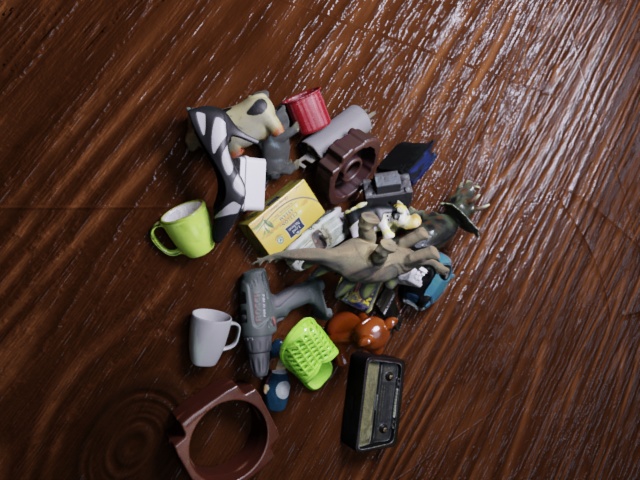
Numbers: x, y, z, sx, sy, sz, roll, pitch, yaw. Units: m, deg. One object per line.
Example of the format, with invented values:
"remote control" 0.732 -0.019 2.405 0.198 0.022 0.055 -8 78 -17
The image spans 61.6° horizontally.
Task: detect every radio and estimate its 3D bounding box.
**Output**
"radio" 0.134 0.397 1.333 0.131 0.073 0.229 9 88 -31

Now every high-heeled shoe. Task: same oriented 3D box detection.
"high-heeled shoe" -0.210 -0.123 1.022 0.145 0.086 0.248 17 97 -19

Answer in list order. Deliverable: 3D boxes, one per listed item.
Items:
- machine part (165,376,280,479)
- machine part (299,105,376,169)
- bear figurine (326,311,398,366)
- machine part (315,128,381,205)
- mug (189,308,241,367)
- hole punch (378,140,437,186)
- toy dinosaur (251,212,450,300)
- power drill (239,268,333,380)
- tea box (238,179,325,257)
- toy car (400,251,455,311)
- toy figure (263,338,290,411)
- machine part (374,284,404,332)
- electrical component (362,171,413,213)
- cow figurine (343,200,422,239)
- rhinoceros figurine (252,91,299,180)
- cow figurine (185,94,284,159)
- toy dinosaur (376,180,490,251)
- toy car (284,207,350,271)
"machine part" -0.203 0.408 1.126 0.201 0.087 0.200 -31 107 -24
"machine part" 0.036 -0.238 1.241 0.243 0.079 0.079 -40 111 -22
"bear figurine" 0.101 0.227 1.234 0.120 0.196 0.131 -35 110 -28
"machine part" 0.062 -0.166 1.222 0.179 0.056 0.179 -38 152 -24
"mug" -0.223 0.205 1.112 0.109 0.081 0.107 9 99 -36
"hole punch" 0.227 -0.178 1.341 0.142 0.116 0.092 -44 121 -21
"toy dinosaur" 0.091 0.045 1.159 0.471 0.198 0.105 12 42 -29
"power drill" -0.080 0.167 1.184 0.207 0.086 0.232 -12 87 -26
"tea box" -0.084 -0.047 1.184 0.169 0.068 0.098 -44 112 -23
"toy car" 0.288 0.111 1.398 0.102 0.109 0.161 30 85 -46
"toy figure" -0.092 0.301 1.205 0.064 0.058 0.154 9 85 -66
"machine part" 0.174 0.171 1.340 0.084 0.039 0.138 -63 142 -32
"electrical component" 0.158 -0.106 1.269 0.115 0.134 0.058 -10 61 2
"cow figurine" 0.142 -0.051 1.231 0.167 0.068 0.098 -16 104 11
"rhinoceros figurine" -0.105 -0.225 1.163 0.112 0.073 0.190 -11 103 -16
"cow figurine" -0.182 -0.230 1.075 0.195 0.085 0.127 -24 103 7
"toy dinosaur" 0.246 -0.013 1.312 0.405 0.192 0.131 -28 104 -28
"toy car" -0.003 -0.004 1.232 0.202 0.056 0.073 -38 111 -32
